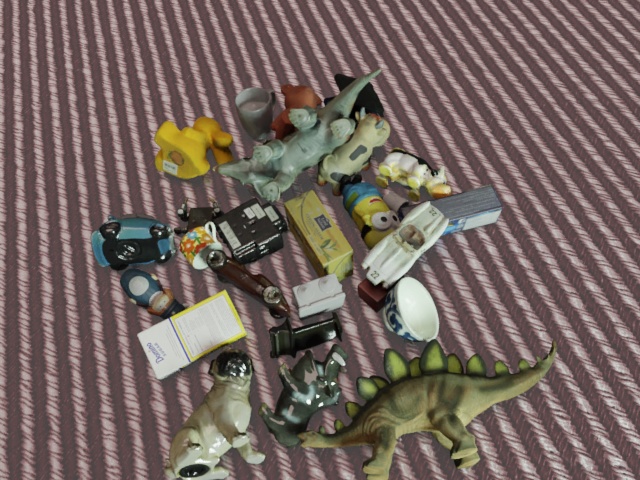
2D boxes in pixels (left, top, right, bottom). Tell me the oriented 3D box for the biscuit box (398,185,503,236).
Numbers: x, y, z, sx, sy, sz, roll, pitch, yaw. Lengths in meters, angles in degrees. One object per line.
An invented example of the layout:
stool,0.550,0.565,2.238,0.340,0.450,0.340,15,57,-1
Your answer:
biscuit box,0.262,-0.051,1.098,0.203,0.059,0.063,-13,60,-5

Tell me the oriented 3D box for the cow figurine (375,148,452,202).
cow figurine,0.212,-0.139,1.155,0.167,0.068,0.098,25,57,17

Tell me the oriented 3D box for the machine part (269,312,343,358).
machine part,-0.025,0.172,0.978,0.139,0.084,0.039,-11,33,-17

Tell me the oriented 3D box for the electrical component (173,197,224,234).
electrical component,-0.257,-0.049,1.143,0.102,0.045,0.078,4,57,7

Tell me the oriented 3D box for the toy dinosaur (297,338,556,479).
toy dinosaur,0.193,0.266,0.882,0.472,0.105,0.199,-8,54,-7

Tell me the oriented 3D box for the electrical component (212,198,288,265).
electrical component,-0.137,-0.019,1.109,0.134,0.058,0.115,-27,62,-13

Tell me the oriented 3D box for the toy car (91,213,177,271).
toy car,-0.378,-0.010,1.098,0.162,0.109,0.103,-7,41,-10

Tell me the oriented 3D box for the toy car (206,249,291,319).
toy car,-0.133,0.082,1.026,0.202,0.089,0.053,29,67,21

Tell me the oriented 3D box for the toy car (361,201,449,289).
toy car,0.159,0.009,1.001,0.073,0.056,0.202,43,67,10

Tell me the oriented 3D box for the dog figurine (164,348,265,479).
dog figurine,-0.186,0.289,0.910,0.172,0.121,0.191,-13,44,-8

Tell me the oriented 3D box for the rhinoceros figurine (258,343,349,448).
rhinoceros figurine,-0.023,0.257,0.919,0.112,0.073,0.190,27,64,20

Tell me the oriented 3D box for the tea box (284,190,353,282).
tea box,-0.002,-0.003,1.066,0.068,0.098,0.170,-27,62,-12

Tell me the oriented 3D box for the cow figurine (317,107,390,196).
cow figurine,0.075,-0.199,1.165,0.195,0.127,0.086,-42,68,-17

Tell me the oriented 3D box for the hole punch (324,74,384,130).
hole punch,0.078,-0.319,1.275,0.116,0.092,0.142,2,50,-31

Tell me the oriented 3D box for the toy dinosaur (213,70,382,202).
toy dinosaur,-0.028,-0.199,1.087,0.405,0.192,0.131,-32,101,17

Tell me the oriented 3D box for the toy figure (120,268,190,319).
toy figure,-0.323,0.113,1.044,0.155,0.058,0.064,32,104,20

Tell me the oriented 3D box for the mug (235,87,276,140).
mug,-0.143,-0.295,1.253,0.081,0.107,0.109,27,60,18

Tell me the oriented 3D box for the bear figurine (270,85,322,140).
bear figurine,-0.039,-0.296,1.239,0.120,0.132,0.196,21,62,-17

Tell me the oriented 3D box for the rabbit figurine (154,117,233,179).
rabbit figurine,-0.273,-0.224,1.219,0.162,0.121,0.173,15,42,10

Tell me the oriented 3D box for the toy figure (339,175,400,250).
toy figure,0.101,-0.056,1.103,0.082,0.089,0.180,-23,51,-14
